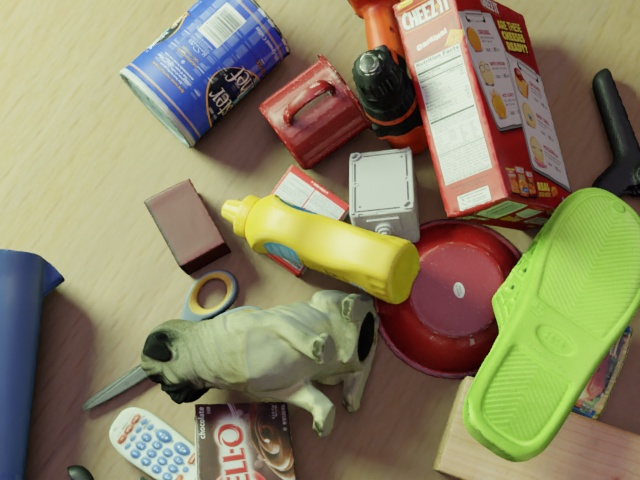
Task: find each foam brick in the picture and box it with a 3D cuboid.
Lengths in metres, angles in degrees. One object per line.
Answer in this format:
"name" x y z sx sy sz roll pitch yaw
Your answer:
"foam brick" -0.131 -0.013 1.060 0.051 0.053 0.078 -30 79 -3

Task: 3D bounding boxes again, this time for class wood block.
"wood block" 0.216 0.203 0.977 0.206 0.091 0.090 18 80 7

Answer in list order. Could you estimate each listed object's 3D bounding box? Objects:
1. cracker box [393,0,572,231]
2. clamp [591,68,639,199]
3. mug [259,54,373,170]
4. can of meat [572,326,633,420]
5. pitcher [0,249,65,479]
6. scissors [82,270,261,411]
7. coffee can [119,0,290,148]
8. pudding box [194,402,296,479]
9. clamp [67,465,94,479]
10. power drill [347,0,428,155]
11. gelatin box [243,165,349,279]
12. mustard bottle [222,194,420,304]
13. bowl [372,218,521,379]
"cracker box" 0.157 -0.121 1.008 0.072 0.163 0.214 -21 75 32
"clamp" 0.312 -0.066 1.045 0.164 0.036 0.210 28 72 11
"mug" -0.007 -0.125 1.046 0.081 0.117 0.093 -36 82 1
"can of meat" 0.239 0.111 1.013 0.084 0.057 0.102 25 81 6
"pitcher" -0.341 0.127 1.005 0.149 0.144 0.243 -3 80 25
"scissors" -0.151 0.094 1.058 0.201 0.016 0.096 -17 78 -1
"coffee can" -0.115 -0.177 1.067 0.140 0.103 0.103 -44 80 -6
"pudding box" -0.071 0.208 0.991 0.090 0.039 0.113 0 52 -11
"clamp" -0.194 0.291 1.009 0.171 0.039 0.120 19 85 1
"power drill" 0.056 -0.190 1.029 0.057 0.184 0.187 -13 70 11
"gelatin box" -0.024 -0.018 1.067 0.073 0.030 0.089 36 83 8
"mustard bottle" -0.006 0.001 0.993 0.192 0.096 0.058 20 85 20
"bowl" 0.130 0.052 1.031 0.162 0.055 0.162 -1 79 3
